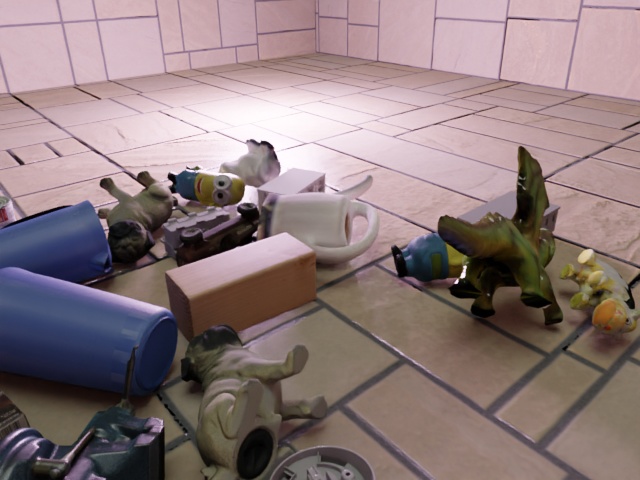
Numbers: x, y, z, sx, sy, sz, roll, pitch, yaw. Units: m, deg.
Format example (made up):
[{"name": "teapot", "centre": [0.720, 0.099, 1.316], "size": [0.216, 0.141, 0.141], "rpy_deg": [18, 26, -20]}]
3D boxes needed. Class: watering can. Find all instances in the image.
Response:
[{"name": "watering can", "centre": [0.003, -0.050, 0.991], "size": [0.224, 0.102, 0.355], "rpy_deg": [2, 28, 7]}]

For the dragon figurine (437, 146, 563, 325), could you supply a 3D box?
[{"name": "dragon figurine", "centre": [0.272, -0.022, 0.739], "size": [0.122, 0.404, 0.247], "rpy_deg": [-2, 62, 35]}]

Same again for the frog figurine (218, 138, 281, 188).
[{"name": "frog figurine", "centre": [-0.176, -0.160, 1.246], "size": [0.139, 0.120, 0.161], "rpy_deg": [29, 74, 33]}]
